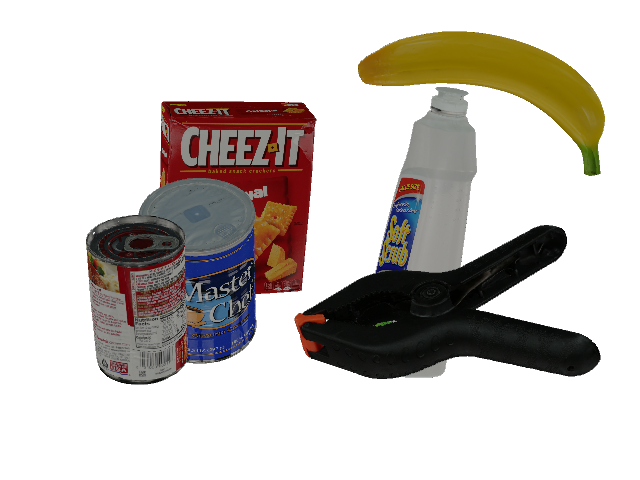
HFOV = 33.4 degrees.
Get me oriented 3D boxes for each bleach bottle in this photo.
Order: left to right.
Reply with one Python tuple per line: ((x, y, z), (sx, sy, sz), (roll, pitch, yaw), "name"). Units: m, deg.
((0.091, -0.011, 0.941), (0.068, 0.251, 0.103), (3, 19, -17), "bleach bottle")

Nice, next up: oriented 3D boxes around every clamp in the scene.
((0.073, 0.048, 0.607), (0.171, 0.039, 0.120), (-17, 28, 3), "clamp")

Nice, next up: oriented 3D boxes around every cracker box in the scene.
((-0.096, -0.044, 1.197), (0.164, 0.214, 0.072), (-2, 23, -17), "cracker box")

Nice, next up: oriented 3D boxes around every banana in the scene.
((0.127, -0.112, 0.765), (0.197, 0.069, 0.037), (21, -2, -8), "banana")

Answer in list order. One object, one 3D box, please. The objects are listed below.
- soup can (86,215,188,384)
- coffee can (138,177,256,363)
((-0.128, 0.042, 0.756), (0.068, 0.102, 0.068), (1, 29, -1), "soup can")
((-0.110, 0.028, 0.981), (0.103, 0.140, 0.103), (1, 41, -1), "coffee can")
